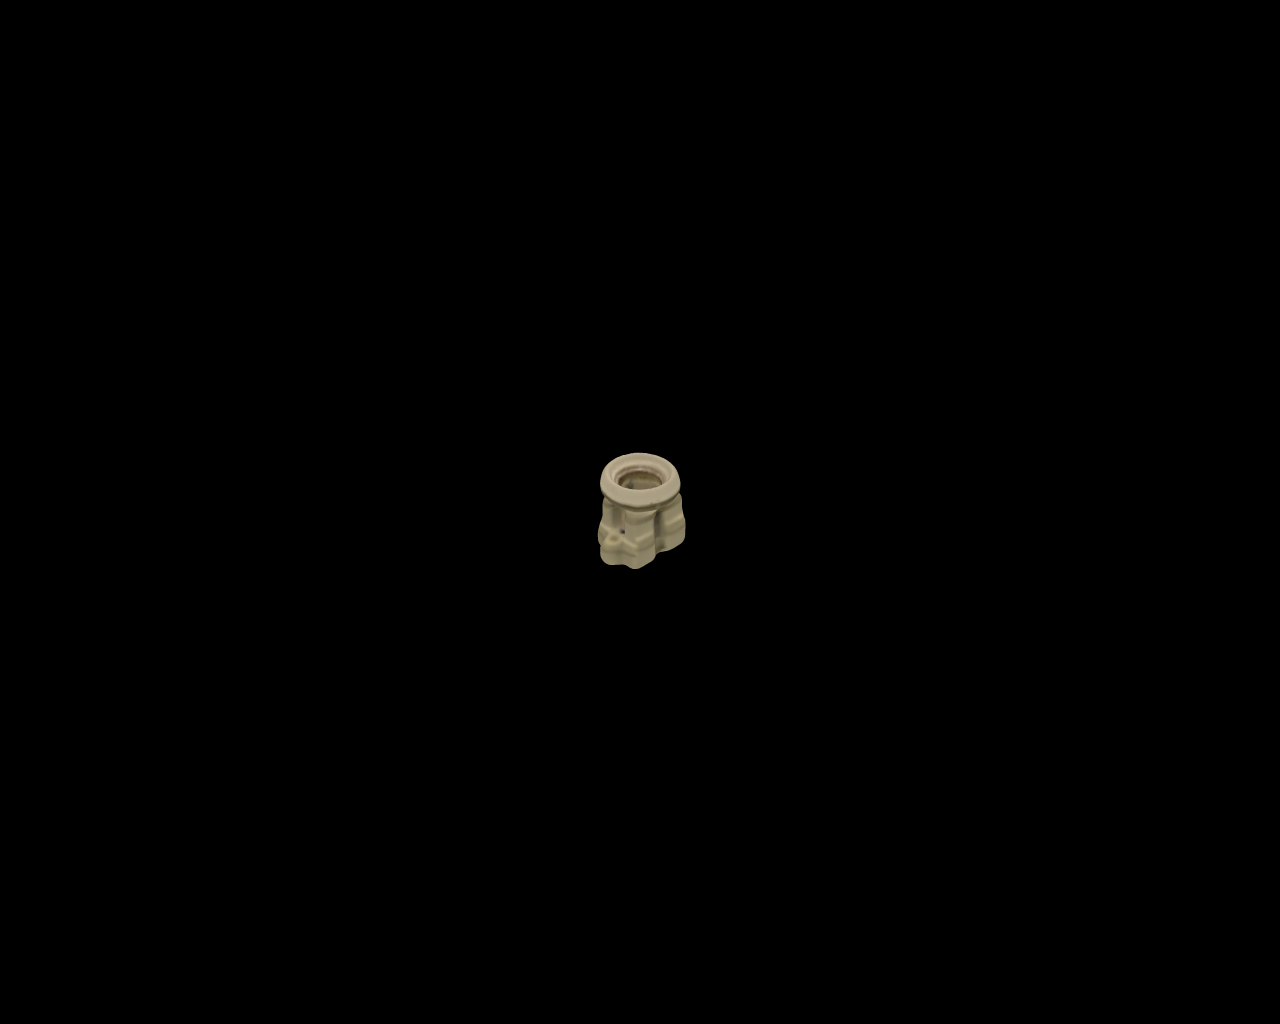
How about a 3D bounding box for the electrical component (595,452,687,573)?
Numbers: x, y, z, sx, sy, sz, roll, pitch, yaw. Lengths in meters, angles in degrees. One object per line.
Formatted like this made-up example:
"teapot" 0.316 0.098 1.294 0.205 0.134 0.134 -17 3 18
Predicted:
"electrical component" 0.001 -0.003 0.650 0.066 0.055 0.048 -29 46 -33
